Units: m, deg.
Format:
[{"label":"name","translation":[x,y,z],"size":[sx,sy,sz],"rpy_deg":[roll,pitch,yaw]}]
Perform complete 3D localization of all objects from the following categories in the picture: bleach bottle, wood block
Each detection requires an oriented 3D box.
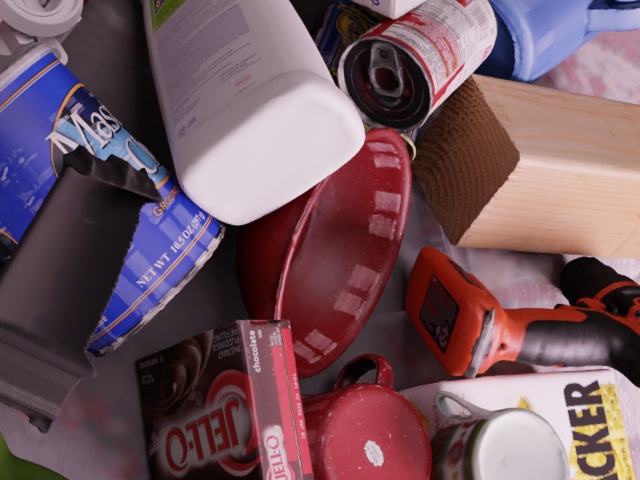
[{"label":"bleach bottle","translation":[-0.056,-0.128,0.636],"size":[0.068,0.103,0.251],"rpy_deg":[40,23,-44]},{"label":"wood block","translation":[0.183,-0.049,0.792],"size":[0.205,0.091,0.090],"rpy_deg":[4,46,-33]}]

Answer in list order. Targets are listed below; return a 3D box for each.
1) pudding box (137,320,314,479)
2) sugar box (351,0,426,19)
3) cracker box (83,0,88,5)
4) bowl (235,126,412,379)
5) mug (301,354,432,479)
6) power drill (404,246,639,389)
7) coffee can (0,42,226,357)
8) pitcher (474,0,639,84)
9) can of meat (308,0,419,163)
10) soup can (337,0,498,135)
[{"label":"pudding box","translation":[-0.054,0.098,0.586],"size":[0.039,0.114,0.090],"rpy_deg":[2,73,-37]},{"label":"sugar box","translation":[0.009,-0.210,0.712],"size":[0.176,0.048,0.093],"rpy_deg":[28,47,30]},{"label":"cracker box","translation":[-0.151,-0.280,0.679],"size":[0.164,0.072,0.213],"rpy_deg":[40,55,-18]},{"label":"bowl","translation":[-0.004,0.001,0.658],"size":[0.055,0.162,0.162],"rpy_deg":[21,52,25]},{"label":"mug","translation":[0.016,0.122,0.644],"size":[0.093,0.082,0.117],"rpy_deg":[34,58,-20]},{"label":"power drill","translation":[0.158,0.050,0.741],"size":[0.187,0.184,0.057],"rpy_deg":[7,110,-17]},{"label":"coffee can","translation":[-0.136,-0.021,0.579],"size":[0.140,0.103,0.102],"rpy_deg":[46,55,-12]},{"label":"pitcher","translation":[0.191,-0.205,0.838],"size":[0.242,0.149,0.145],"rpy_deg":[-40,98,-33]},{"label":"can of meat","translation":[0.029,-0.109,0.748],"size":[0.102,0.058,0.084],"rpy_deg":[34,56,-21]},{"label":"soup can","translation":[0.066,-0.123,0.698],"size":[0.068,0.069,0.102],"rpy_deg":[51,49,-8]}]
